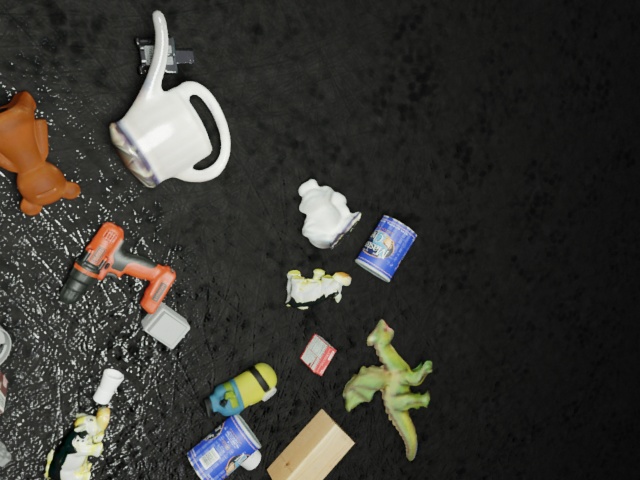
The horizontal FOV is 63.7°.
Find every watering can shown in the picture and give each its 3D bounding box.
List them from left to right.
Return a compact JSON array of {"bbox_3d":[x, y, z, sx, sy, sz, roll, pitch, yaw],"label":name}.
[{"bbox_3d":[-0.313,-0.247,1.019,0.226,0.105,0.340,-36,127,-16],"label":"watering can"}]

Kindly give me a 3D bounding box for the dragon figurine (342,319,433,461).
[{"bbox_3d":[0.178,0.423,1.418,0.243,0.123,0.408,5,96,-9],"label":"dragon figurine"}]

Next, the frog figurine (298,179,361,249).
[{"bbox_3d":[0.004,-0.062,1.242,0.160,0.122,0.137,41,90,10],"label":"frog figurine"}]
